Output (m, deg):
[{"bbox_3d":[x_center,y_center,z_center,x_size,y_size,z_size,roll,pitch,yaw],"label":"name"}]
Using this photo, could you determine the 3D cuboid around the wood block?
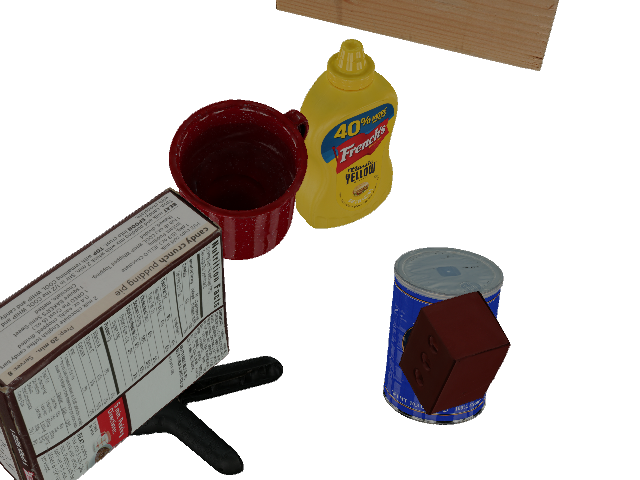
[{"bbox_3d":[0.077,-0.207,0.787,0.206,0.090,0.091,15,-27,9],"label":"wood block"}]

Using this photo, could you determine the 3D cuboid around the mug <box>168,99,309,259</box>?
[{"bbox_3d":[-0.050,-0.046,0.754,0.093,0.117,0.081,36,-24,13],"label":"mug"}]

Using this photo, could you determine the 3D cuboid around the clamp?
[{"bbox_3d":[-0.117,0.127,0.891,0.172,0.039,0.120,15,37,19],"label":"clamp"}]

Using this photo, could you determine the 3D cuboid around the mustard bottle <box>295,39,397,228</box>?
[{"bbox_3d":[0.024,-0.100,0.962,0.096,0.192,0.058,-24,53,-21],"label":"mustard bottle"}]

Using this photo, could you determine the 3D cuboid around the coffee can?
[{"bbox_3d":[0.117,0.091,1.030,0.103,0.140,0.103,3,25,-1],"label":"coffee can"}]

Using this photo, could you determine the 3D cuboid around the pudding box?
[{"bbox_3d":[-0.090,0.044,0.446,0.039,0.090,0.113,34,56,25],"label":"pudding box"}]

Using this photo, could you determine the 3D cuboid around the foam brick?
[{"bbox_3d":[0.101,0.086,0.811,0.051,0.053,0.078,-12,-37,-22],"label":"foam brick"}]
